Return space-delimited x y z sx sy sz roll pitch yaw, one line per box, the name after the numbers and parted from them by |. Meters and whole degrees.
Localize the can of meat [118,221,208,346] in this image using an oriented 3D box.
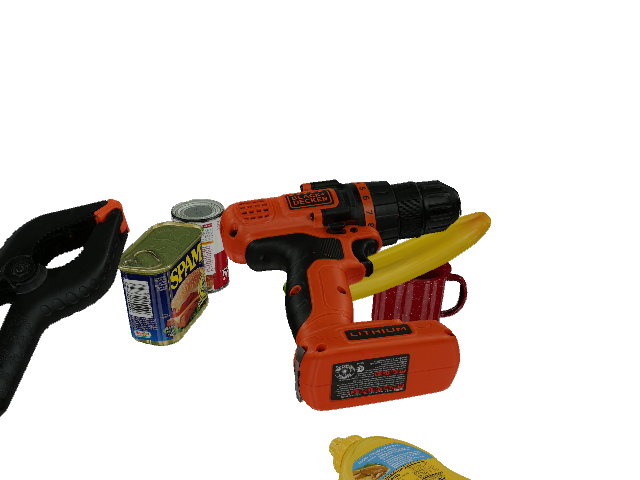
-0.149 0.041 1.030 0.057 0.084 0.102 5 27 18 | can of meat

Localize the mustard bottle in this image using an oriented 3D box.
0.073 0.224 0.963 0.096 0.058 0.192 -18 27 -34 | mustard bottle

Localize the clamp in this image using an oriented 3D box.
-0.199 0.029 0.683 0.120 0.039 0.171 28 53 18 | clamp

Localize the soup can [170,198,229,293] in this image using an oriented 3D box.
-0.150 0.007 1.329 0.068 0.102 0.068 -1 25 0 | soup can

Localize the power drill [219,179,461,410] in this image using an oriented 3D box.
0.033 0.027 0.747 0.184 0.057 0.188 -9 40 -10 | power drill

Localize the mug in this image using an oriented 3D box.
0.116 0.064 1.268 0.117 0.081 0.093 1 23 -8 | mug

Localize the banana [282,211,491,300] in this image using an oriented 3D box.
0.066 0.023 0.986 0.198 0.037 0.069 -22 -8 9 | banana
